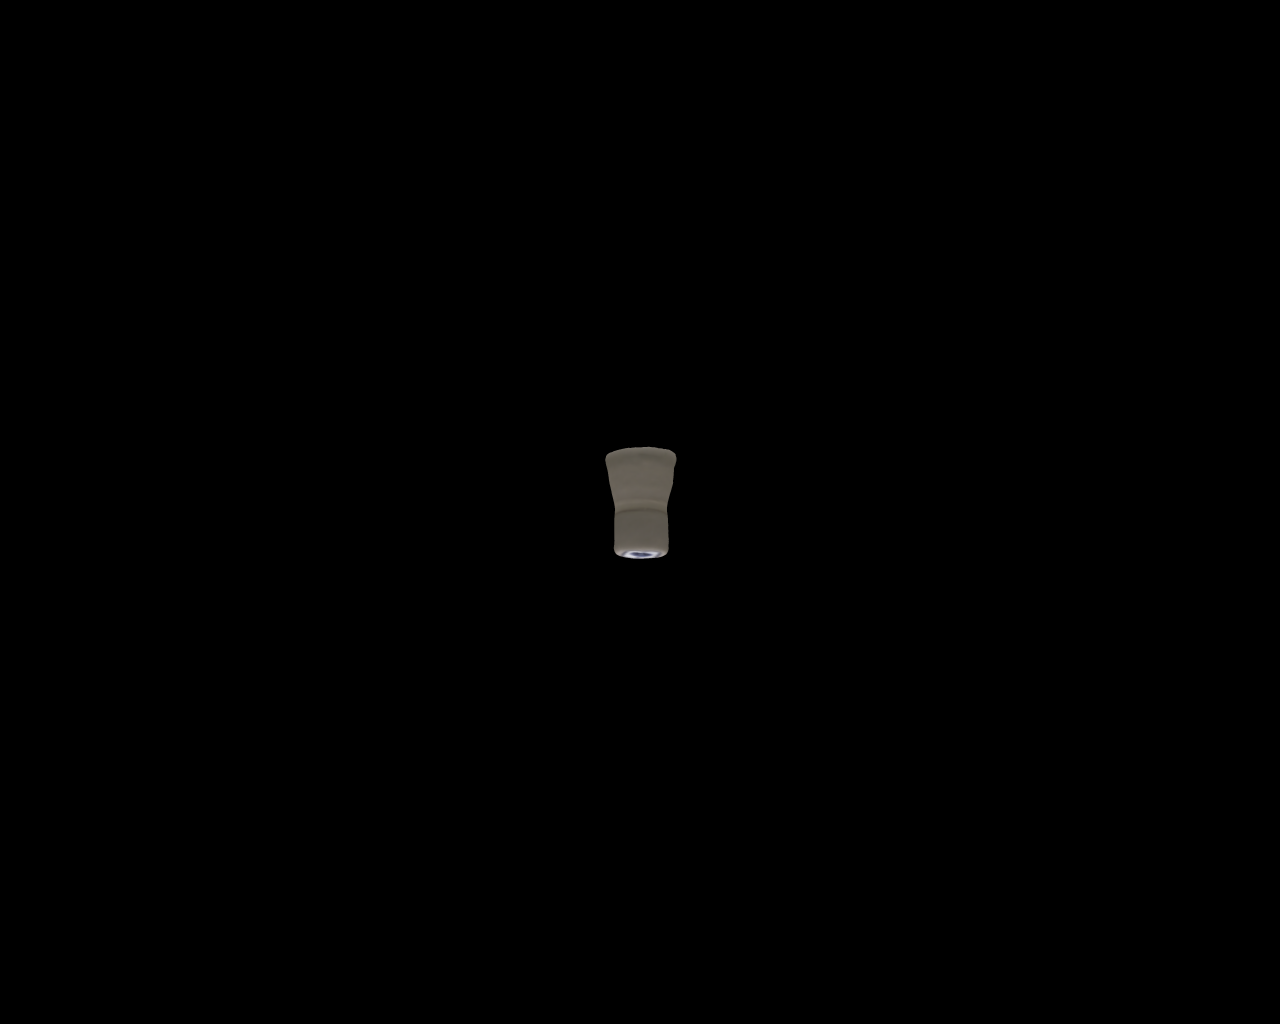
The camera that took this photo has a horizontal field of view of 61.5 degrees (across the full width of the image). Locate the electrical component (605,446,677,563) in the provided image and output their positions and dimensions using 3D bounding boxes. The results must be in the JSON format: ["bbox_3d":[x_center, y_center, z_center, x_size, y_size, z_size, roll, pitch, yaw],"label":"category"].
[{"bbox_3d":[0.001,-0.003,0.650,0.044,0.065,0.044,0,-13,0],"label":"electrical component"}]
